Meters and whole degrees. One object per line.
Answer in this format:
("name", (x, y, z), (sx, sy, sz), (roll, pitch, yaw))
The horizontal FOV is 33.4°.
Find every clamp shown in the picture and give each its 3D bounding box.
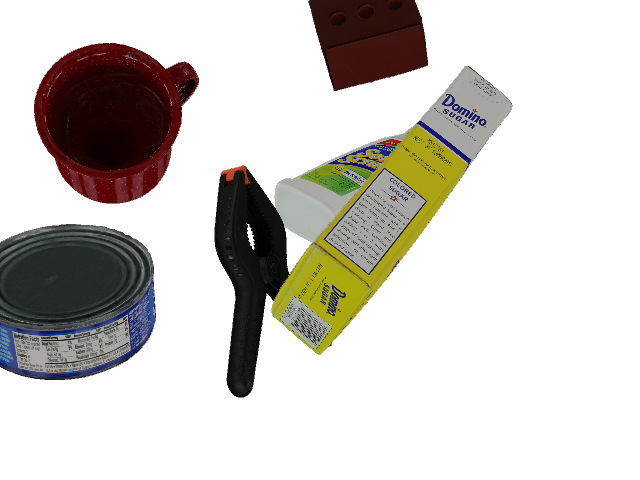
("clamp", (-0.052, 0.032, 1.030), (0.036, 0.210, 0.164), (-11, 0, 32))

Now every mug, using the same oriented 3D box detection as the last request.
("mug", (-0.132, -0.081, 0.721), (0.117, 0.093, 0.081), (-39, -6, -16))

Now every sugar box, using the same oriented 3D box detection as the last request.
("sugar box", (0.045, -0.020, 0.638), (0.176, 0.048, 0.093), (-47, -5, -33))

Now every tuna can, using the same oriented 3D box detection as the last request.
("tuna can", (-0.122, 0.028, 0.513), (0.086, 0.034, 0.086), (1, 33, -1))

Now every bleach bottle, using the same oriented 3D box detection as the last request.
("bleach bottle", (0.067, -0.081, 1.279), (0.103, 0.068, 0.250), (28, 45, 34))

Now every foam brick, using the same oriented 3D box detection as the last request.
("foam brick", (0.037, -0.157, 0.807), (0.078, 0.053, 0.051), (-15, -33, 2))
